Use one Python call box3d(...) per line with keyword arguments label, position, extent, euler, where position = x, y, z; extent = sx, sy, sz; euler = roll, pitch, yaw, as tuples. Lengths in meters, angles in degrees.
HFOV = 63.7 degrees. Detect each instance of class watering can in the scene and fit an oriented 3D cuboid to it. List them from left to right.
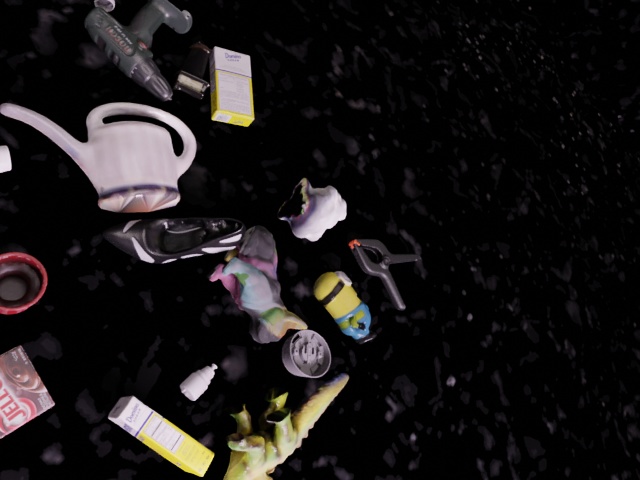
box3d(label="watering can", position=(-0.395, -0.157, 0.972), extent=(0.349, 0.102, 0.226), euler=(-5, 76, -36))

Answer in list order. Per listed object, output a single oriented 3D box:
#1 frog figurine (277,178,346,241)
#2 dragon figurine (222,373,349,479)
box3d(label="frog figurine", position=(0.004, -0.060, 1.196), extent=(0.158, 0.124, 0.137), euler=(20, 96, -36))
box3d(label="dragon figurine", position=(-0.082, 0.426, 0.981), extent=(0.412, 0.122, 0.242), euler=(-9, 95, -37))
